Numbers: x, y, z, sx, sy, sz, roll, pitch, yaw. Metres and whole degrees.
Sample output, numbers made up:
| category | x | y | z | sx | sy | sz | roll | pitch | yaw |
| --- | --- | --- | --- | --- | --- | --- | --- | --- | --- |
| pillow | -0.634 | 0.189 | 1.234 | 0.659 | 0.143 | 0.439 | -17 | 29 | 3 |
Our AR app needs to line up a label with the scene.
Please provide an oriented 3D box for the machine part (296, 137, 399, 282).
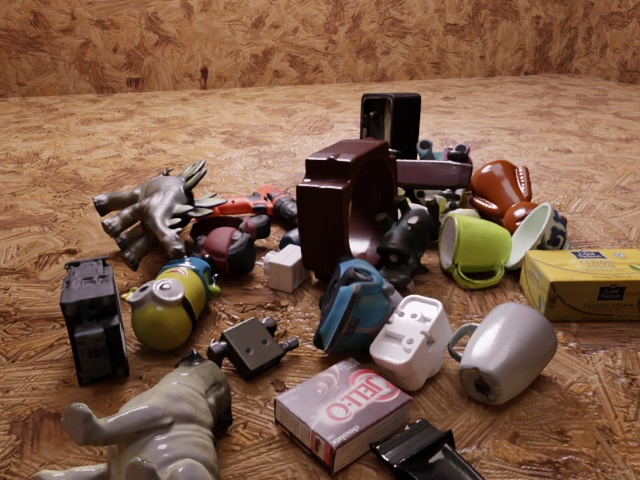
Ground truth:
| category | x | y | z | sx | sy | sz | roll | pitch | yaw |
| --- | --- | --- | --- | --- | --- | --- | --- | --- | --- |
| machine part | 0.046 | -0.046 | 0.826 | 0.087 | 0.201 | 0.201 | 10 | 26 | 28 |

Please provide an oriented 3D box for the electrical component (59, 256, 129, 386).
| category | x | y | z | sx | sy | sz | roll | pitch | yaw |
| --- | --- | --- | --- | --- | --- | --- | --- | --- | --- |
| electrical component | -0.259 | 0.096 | 0.620 | 0.058 | 0.114 | 0.134 | -11 | 25 | -18 |

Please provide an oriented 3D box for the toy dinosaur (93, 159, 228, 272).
| category | x | y | z | sx | sy | sz | roll | pitch | yaw |
| --- | --- | --- | --- | --- | --- | --- | --- | --- | --- |
| toy dinosaur | -0.271 | -0.061 | 0.918 | 0.198 | 0.104 | 0.472 | -27 | 27 | -16 |

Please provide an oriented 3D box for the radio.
| category | x | y | z | sx | sy | sz | roll | pitch | yaw |
| --- | --- | --- | --- | --- | --- | --- | --- | --- | --- |
| radio | 0.140 | -0.192 | 1.121 | 0.073 | 0.229 | 0.131 | -7 | 21 | -26 |

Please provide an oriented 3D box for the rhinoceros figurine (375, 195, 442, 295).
| category | x | y | z | sx | sy | sz | roll | pitch | yaw |
| --- | --- | --- | --- | --- | --- | --- | --- | --- | --- |
| rhinoceros figurine | 0.129 | 0.007 | 0.818 | 0.073 | 0.111 | 0.190 | 5 | 37 | 29 |

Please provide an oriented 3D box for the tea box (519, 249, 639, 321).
| category | x | y | z | sx | sy | sz | roll | pitch | yaw |
| --- | --- | --- | --- | --- | --- | --- | --- | --- | --- |
| tea box | 0.382 | 0.061 | 0.753 | 0.170 | 0.068 | 0.098 | -2 | 25 | -2 |

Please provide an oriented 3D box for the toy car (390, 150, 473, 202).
| category | x | y | z | sx | sy | sz | roll | pitch | yaw |
| --- | --- | --- | --- | --- | --- | --- | --- | --- | --- |
| toy car | 0.188 | -0.118 | 0.988 | 0.202 | 0.089 | 0.053 | 8 | -9 | 40 |

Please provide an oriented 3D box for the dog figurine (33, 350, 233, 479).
| category | x | y | z | sx | sy | sz | roll | pitch | yaw |
| --- | --- | --- | --- | --- | --- | --- | --- | --- | --- |
| dog figurine | -0.111 | 0.185 | 0.464 | 0.172 | 0.121 | 0.190 | 48 | 24 | 16 |

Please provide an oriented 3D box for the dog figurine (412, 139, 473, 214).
| category | x | y | z | sx | sy | sz | roll | pitch | yaw |
| --- | --- | --- | --- | --- | --- | --- | --- | --- | --- |
| dog figurine | 0.264 | -0.115 | 1.113 | 0.109 | 0.191 | 0.219 | 5 | -10 | 22 |

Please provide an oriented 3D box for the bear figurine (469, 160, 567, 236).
| category | x | y | z | sx | sy | sz | roll | pitch | yaw |
| --- | --- | --- | --- | --- | --- | --- | --- | --- | --- |
| bear figurine | 0.361 | -0.054 | 0.980 | 0.131 | 0.120 | 0.196 | 33 | 24 | -50 |

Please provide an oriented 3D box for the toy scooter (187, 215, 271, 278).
| category | x | y | z | sx | sy | sz | roll | pitch | yaw |
| --- | --- | --- | --- | --- | --- | --- | --- | --- | --- |
| toy scooter | -0.162 | 0.004 | 0.874 | 0.135 | 0.075 | 0.184 | 1 | 23 | 8 |

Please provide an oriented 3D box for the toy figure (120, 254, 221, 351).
| category | x | y | z | sx | sy | sz | roll | pitch | yaw |
| --- | --- | --- | --- | --- | --- | --- | --- | --- | --- |
| toy figure | -0.184 | 0.075 | 0.709 | 0.082 | 0.089 | 0.180 | -28 | 10 | 12 |

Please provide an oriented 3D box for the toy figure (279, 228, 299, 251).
| category | x | y | z | sx | sy | sz | roll | pitch | yaw |
| --- | --- | --- | --- | --- | --- | --- | --- | --- | --- |
| toy figure | -0.003 | -0.004 | 0.912 | 0.064 | 0.057 | 0.154 | 26 | 30 | 34 |

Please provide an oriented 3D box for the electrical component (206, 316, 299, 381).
| category | x | y | z | sx | sy | sz | roll | pitch | yaw |
| --- | --- | --- | --- | --- | --- | --- | --- | --- | --- |
| electrical component | -0.086 | 0.127 | 0.641 | 0.078 | 0.045 | 0.102 | 43 | 44 | 18 |

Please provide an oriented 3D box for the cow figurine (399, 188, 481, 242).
| category | x | y | z | sx | sy | sz | roll | pitch | yaw |
| --- | --- | --- | --- | --- | --- | --- | --- | --- | --- |
| cow figurine | 0.187 | -0.027 | 0.934 | 0.168 | 0.098 | 0.068 | 15 | -11 | 23 |

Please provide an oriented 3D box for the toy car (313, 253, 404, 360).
| category | x | y | z | sx | sy | sz | roll | pitch | yaw |
| --- | --- | --- | --- | --- | --- | --- | --- | --- | --- |
| toy car | 0.056 | 0.087 | 0.676 | 0.103 | 0.109 | 0.162 | 25 | 13 | -4 |

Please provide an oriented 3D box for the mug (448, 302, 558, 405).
| category | x | y | z | sx | sy | sz | roll | pitch | yaw |
| --- | --- | --- | --- | --- | --- | --- | --- | --- | --- |
| mug | 0.192 | 0.126 | 0.601 | 0.110 | 0.080 | 0.107 | 14 | 35 | 39 |

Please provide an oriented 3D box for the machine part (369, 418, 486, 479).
| category | x | y | z | sx | sy | sz | roll | pitch | yaw |
| --- | --- | --- | --- | --- | --- | --- | --- | --- | --- |
| machine part | 0.113 | 0.208 | 0.468 | 0.084 | 0.039 | 0.139 | -9 | 24 | -31 |
